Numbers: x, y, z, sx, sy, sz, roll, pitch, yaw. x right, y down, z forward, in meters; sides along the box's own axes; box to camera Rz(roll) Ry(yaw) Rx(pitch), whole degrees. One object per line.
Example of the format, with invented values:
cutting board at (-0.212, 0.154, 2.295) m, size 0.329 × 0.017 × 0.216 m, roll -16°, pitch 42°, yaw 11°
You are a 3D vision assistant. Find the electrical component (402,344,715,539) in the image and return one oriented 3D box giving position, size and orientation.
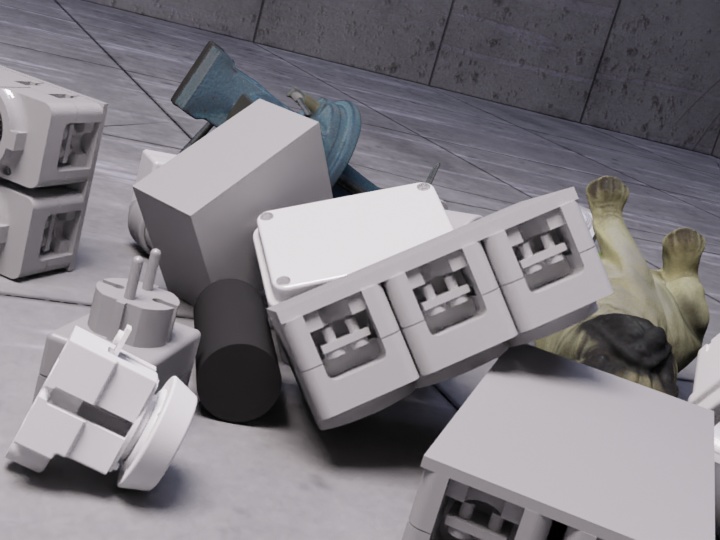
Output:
electrical component at (0.091, 0.096, 0.467) m, size 0.105 × 0.060 × 0.186 m, roll 20°, pitch 15°, yaw 14°

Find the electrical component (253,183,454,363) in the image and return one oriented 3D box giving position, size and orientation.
electrical component at (0.000, 0.000, 0.620) m, size 0.113 × 0.057 × 0.078 m, roll -11°, pitch 41°, yaw -7°

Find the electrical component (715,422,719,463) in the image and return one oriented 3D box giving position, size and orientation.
electrical component at (0.220, 0.116, 0.564) m, size 0.043 × 0.043 × 0.081 m, roll 0°, pitch 22°, yaw -46°

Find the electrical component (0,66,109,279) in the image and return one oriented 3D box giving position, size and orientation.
electrical component at (-0.256, -0.076, 0.648) m, size 0.186 × 0.105 × 0.060 m, roll 21°, pitch 16°, yaw 18°

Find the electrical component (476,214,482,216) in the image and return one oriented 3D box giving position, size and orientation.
electrical component at (0.083, -0.027, 0.956) m, size 0.064 × 0.042 × 0.081 m, roll 15°, pitch 13°, yaw 11°

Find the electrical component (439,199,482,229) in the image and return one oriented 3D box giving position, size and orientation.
electrical component at (0.054, -0.026, 0.751) m, size 0.055 × 0.045 × 0.045 m, roll 25°, pitch 17°, yaw 30°

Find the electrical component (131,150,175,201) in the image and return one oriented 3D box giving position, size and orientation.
electrical component at (-0.138, -0.067, 0.854) m, size 0.083 × 0.047 × 0.076 m, roll 8°, pitch 17°, yaw -28°

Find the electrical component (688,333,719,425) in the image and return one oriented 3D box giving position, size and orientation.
electrical component at (0.254, 0.077, 0.611) m, size 0.113 × 0.078 × 0.057 m, roll 31°, pitch 45°, yaw -5°

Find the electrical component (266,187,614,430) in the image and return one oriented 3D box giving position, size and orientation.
electrical component at (0.037, 0.019, 0.530) m, size 0.150 × 0.061 × 0.089 m, roll -23°, pitch 2°, yaw -8°

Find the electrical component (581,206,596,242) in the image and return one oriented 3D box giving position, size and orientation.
electrical component at (0.186, -0.026, 0.987) m, size 0.051 × 0.080 × 0.080 m, roll 26°, pitch 16°, yaw 13°

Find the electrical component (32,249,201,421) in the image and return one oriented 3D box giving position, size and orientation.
electrical component at (-0.103, 0.028, 0.481) m, size 0.047 × 0.076 × 0.066 m, roll 19°, pitch 15°, yaw 9°

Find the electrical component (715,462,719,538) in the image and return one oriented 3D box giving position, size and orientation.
electrical component at (0.190, 0.119, 0.531) m, size 0.046 × 0.040 × 0.040 m, roll 21°, pitch 14°, yaw 40°

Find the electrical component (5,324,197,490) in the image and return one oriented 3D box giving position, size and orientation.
electrical component at (-0.098, 0.056, 0.423) m, size 0.055 × 0.066 × 0.048 m, roll 29°, pitch -1°, yaw -13°

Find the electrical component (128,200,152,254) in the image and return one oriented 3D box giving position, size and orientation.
electrical component at (-0.129, -0.027, 0.725) m, size 0.043 × 0.043 × 0.062 m, roll 6°, pitch 19°, yaw -34°
